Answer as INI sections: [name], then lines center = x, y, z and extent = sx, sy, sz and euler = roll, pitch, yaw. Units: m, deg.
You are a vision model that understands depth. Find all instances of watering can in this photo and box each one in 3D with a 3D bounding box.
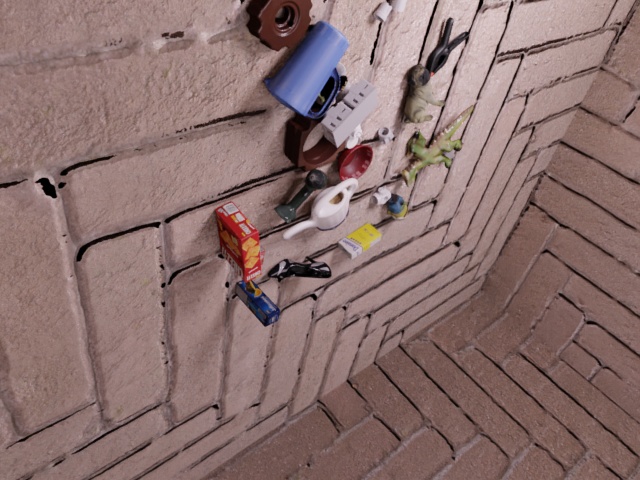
[watering can]
center = 0.006, -0.094, 1.877
extent = 0.350, 0.105, 0.221
euler = -41, 162, -10

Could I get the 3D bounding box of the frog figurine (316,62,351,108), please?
[frog figurine]
center = 0.035, -0.470, 1.548
extent = 0.162, 0.123, 0.135
euler = -66, 172, -63

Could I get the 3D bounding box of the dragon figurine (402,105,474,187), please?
[dragon figurine]
center = 0.469, -0.401, 2.154
extent = 0.243, 0.124, 0.403
euler = 2, 123, -42
